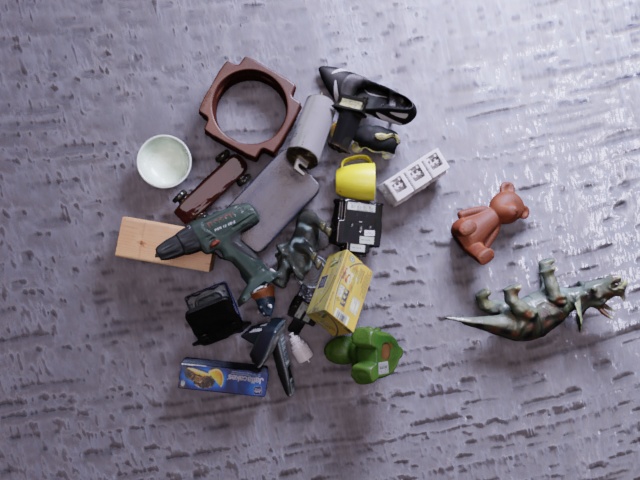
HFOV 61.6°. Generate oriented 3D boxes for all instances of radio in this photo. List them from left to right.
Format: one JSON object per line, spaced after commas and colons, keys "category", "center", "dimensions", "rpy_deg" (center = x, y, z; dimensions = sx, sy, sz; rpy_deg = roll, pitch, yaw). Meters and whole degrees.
{"category": "radio", "center": [-0.115, -0.086, 1.254], "dimensions": [0.131, 0.073, 0.229], "rpy_deg": [43, 87, -4]}

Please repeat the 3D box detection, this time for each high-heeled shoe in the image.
{"category": "high-heeled shoe", "center": [0.107, -0.340, 1.238], "dimensions": [0.249, 0.145, 0.086], "rpy_deg": [30, 86, -6]}

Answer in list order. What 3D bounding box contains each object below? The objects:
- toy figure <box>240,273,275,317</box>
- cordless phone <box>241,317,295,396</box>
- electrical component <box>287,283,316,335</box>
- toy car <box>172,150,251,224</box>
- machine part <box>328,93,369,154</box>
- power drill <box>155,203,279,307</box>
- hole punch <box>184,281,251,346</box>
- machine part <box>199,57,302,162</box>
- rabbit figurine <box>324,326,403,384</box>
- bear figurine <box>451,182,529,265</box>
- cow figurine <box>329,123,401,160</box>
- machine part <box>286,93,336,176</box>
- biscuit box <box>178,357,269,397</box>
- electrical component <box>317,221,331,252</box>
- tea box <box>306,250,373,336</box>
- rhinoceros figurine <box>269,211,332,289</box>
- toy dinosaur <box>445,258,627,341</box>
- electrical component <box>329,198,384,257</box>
{"category": "toy figure", "center": [-0.142, 0.104, 1.253], "dimensions": [0.058, 0.064, 0.154], "rpy_deg": [-25, 91, -19]}
{"category": "cordless phone", "center": [-0.102, 0.275, 1.212], "dimensions": [0.089, 0.146, 0.184], "rpy_deg": [-17, 90, 6]}
{"category": "electrical component", "center": [-0.035, 0.167, 1.264], "dimensions": [0.075, 0.048, 0.119], "rpy_deg": [23, 125, -2]}
{"category": "toy car", "center": [-0.253, -0.120, 1.251], "dimensions": [0.202, 0.053, 0.089], "rpy_deg": [-45, 108, -5]}
{"category": "machine part", "center": [0.059, -0.265, 1.221], "dimensions": [0.084, 0.039, 0.139], "rpy_deg": [14, 84, 13]}
{"category": "power drill", "center": [-0.205, 0.041, 1.154], "dimensions": [0.232, 0.086, 0.207], "rpy_deg": [-36, 86, -19]}
{"category": "hole punch", "center": [-0.246, 0.169, 1.241], "dimensions": [0.142, 0.092, 0.115], "rpy_deg": [-23, 122, -7]}
{"category": "machine part", "center": [-0.160, -0.298, 1.245], "dimensions": [0.201, 0.087, 0.201], "rpy_deg": [28, 89, -4]}
{"category": "rabbit figurine", "center": [0.093, 0.247, 1.238], "dimensions": [0.159, 0.170, 0.121], "rpy_deg": [-8, 93, -47]}
{"category": "bear figurine", "center": [0.414, -0.045, 1.272], "dimensions": [0.196, 0.132, 0.120], "rpy_deg": [-32, 101, 1]}
{"category": "cow figurine", "center": [0.103, -0.241, 1.260], "dimensions": [0.167, 0.098, 0.068], "rpy_deg": [13, 91, 2]}
{"category": "machine part", "center": [-0.020, -0.248, 1.226], "dimensions": [0.079, 0.079, 0.243], "rpy_deg": [21, 60, -4]}
{"category": "biscuit box", "center": [-0.221, 0.316, 1.244], "dimensions": [0.203, 0.063, 0.059], "rpy_deg": [7, 90, -4]}
{"category": "electrical component", "center": [-0.003, -0.004, 1.285], "dimensions": [0.094, 0.021, 0.063], "rpy_deg": [-30, 92, -8]}
{"category": "tea box", "center": [0.047, 0.118, 1.213], "dimensions": [0.098, 0.068, 0.170], "rpy_deg": [43, 49, -24]}
{"category": "rhinoceros figurine", "center": [-0.049, 0.023, 1.225], "dimensions": [0.112, 0.073, 0.190], "rpy_deg": [23, 85, 17]}
{"category": "toy dinosaur", "center": [0.512, 0.172, 1.287], "dimensions": [0.405, 0.131, 0.192], "rpy_deg": [-25, 91, 1]}
{"category": "electrical component", "center": [0.084, -0.027, 1.266], "dimensions": [0.115, 0.058, 0.134], "rpy_deg": [8, 88, -15]}
